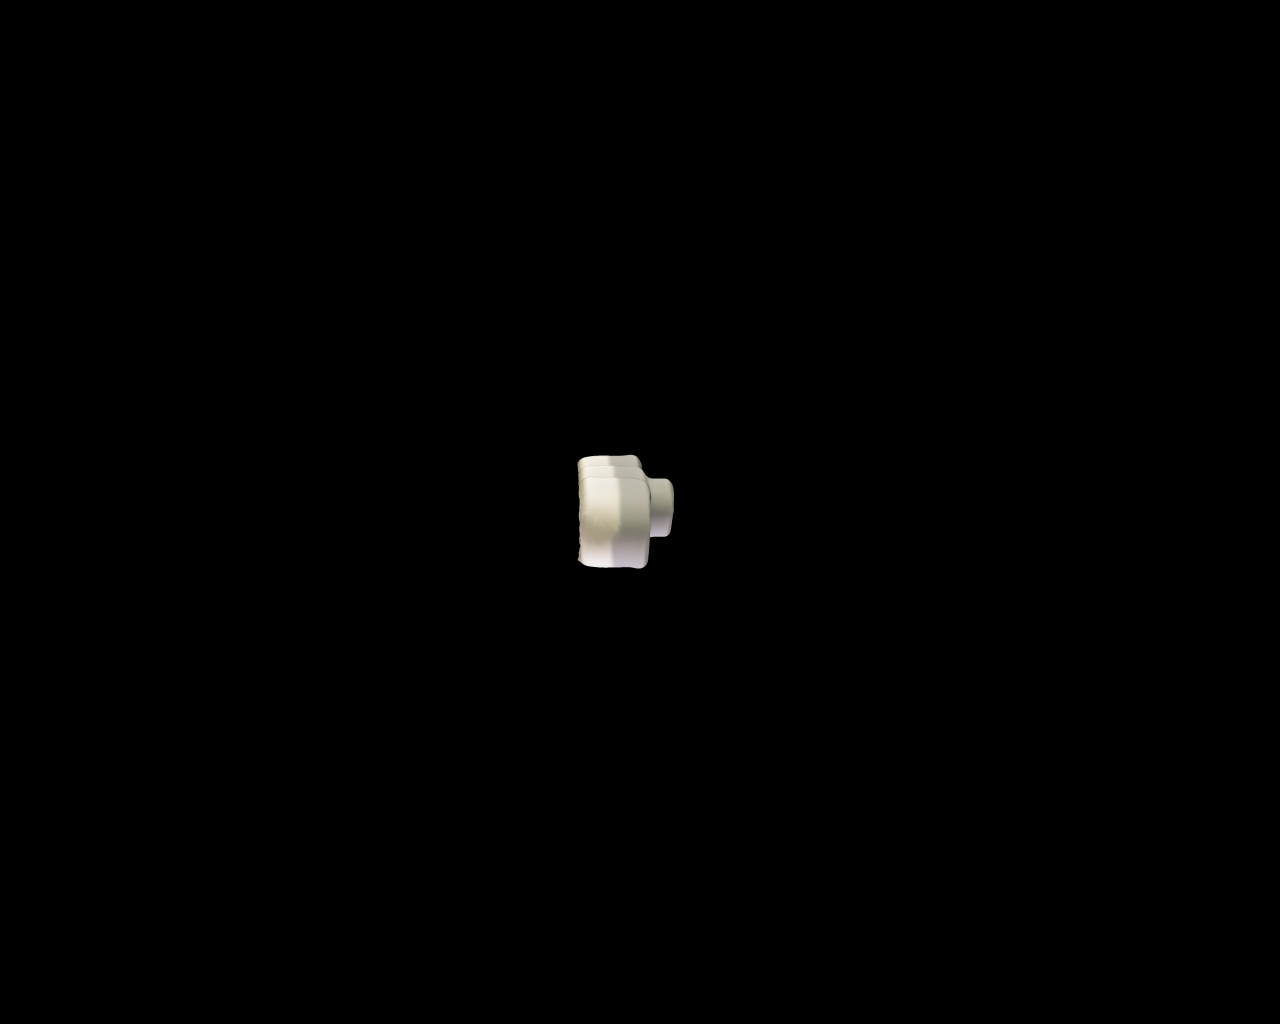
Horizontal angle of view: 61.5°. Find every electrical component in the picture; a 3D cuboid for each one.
[{"bbox_3d":[0.001,-0.003,0.650,0.074,0.052,0.138,-1,11,-4],"label":"electrical component"}]
